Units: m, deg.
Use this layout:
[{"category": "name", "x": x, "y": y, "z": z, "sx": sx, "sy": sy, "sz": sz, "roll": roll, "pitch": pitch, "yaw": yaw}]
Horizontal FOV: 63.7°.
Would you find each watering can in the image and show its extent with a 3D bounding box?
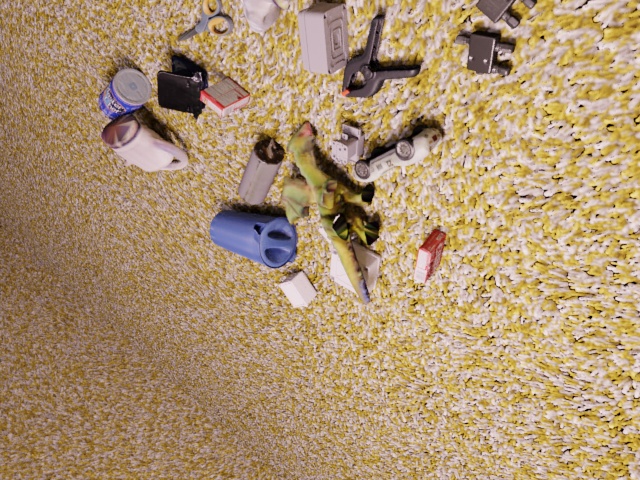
[{"category": "watering can", "x": -0.537, "y": -0.265, "z": 1.499, "sx": 0.348, "sy": 0.105, "sz": 0.221, "roll": 5, "pitch": 158, "yaw": 37}]

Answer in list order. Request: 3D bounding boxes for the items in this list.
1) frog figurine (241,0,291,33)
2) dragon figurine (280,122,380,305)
[{"category": "frog figurine", "x": -0.113, "y": -0.461, "z": 0.951, "sx": 0.159, "sy": 0.123, "sz": 0.138, "roll": -5, "pitch": 85, "yaw": 56}, {"category": "dragon figurine", "x": 0.004, "y": -0.059, "z": 1.165, "sx": 0.244, "sy": 0.123, "sz": 0.403, "roll": 20, "pitch": 124, "yaw": 47}]
